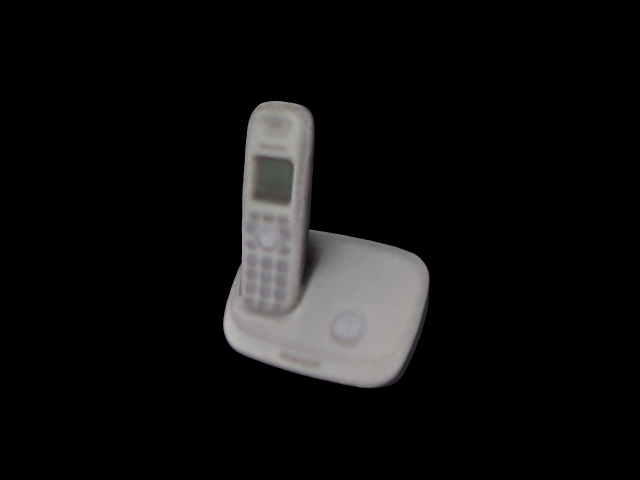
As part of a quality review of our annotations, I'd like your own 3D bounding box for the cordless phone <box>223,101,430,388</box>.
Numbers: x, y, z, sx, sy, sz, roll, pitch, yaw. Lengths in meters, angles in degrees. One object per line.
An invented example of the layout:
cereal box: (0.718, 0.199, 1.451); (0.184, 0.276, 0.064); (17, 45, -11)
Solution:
cordless phone: (0.004, 0.001, 0.400); (0.147, 0.185, 0.094); (9, 24, 22)
